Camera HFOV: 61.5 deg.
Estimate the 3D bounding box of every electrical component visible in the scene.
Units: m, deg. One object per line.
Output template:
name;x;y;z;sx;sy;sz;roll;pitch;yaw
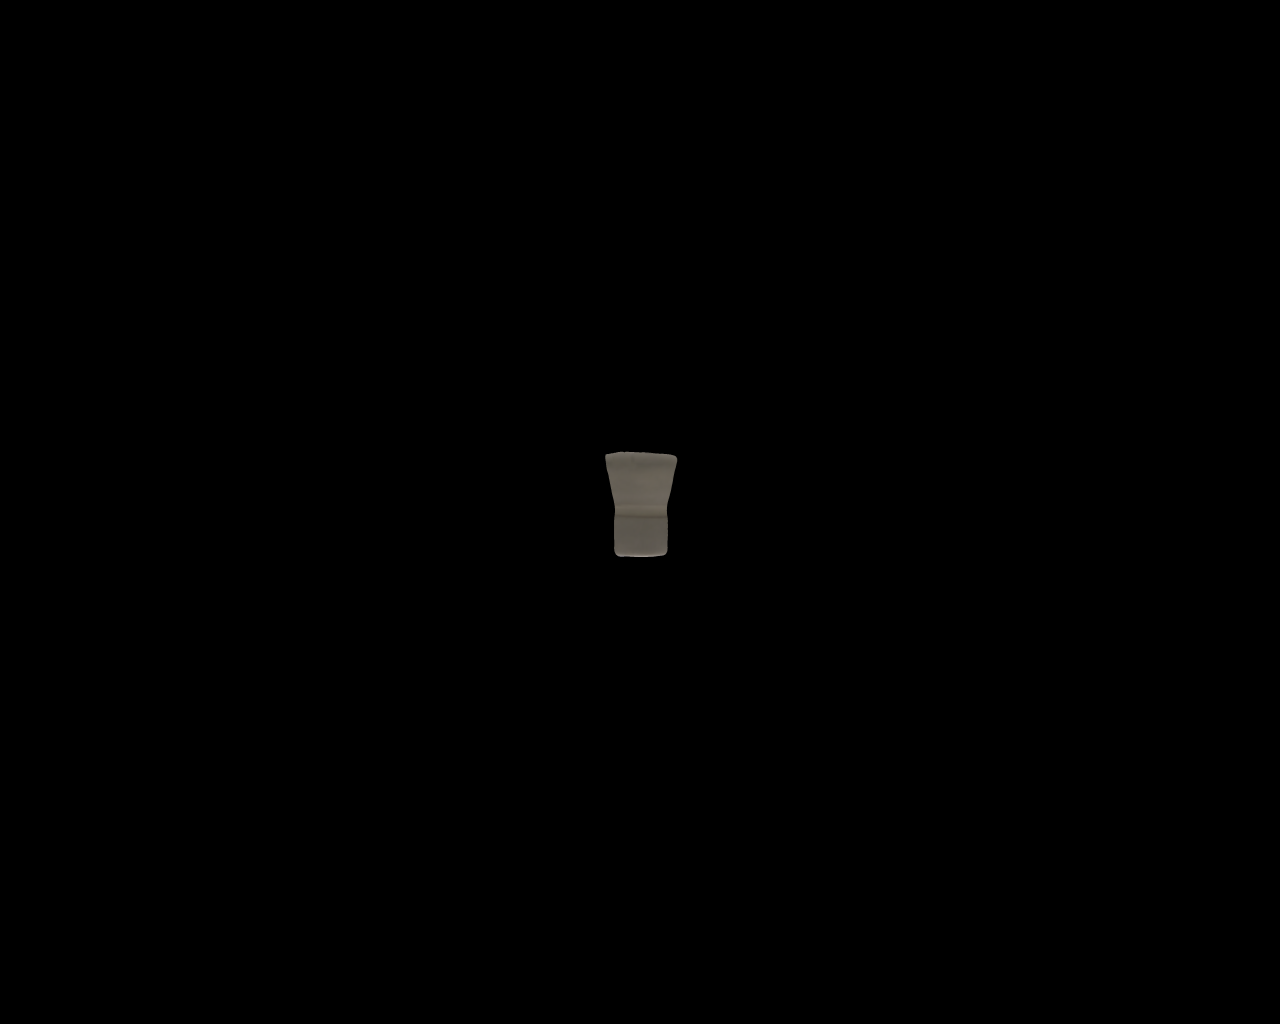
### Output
electrical component;0.001;-0.003;0.650;0.044;0.065;0.044;0;0;0
